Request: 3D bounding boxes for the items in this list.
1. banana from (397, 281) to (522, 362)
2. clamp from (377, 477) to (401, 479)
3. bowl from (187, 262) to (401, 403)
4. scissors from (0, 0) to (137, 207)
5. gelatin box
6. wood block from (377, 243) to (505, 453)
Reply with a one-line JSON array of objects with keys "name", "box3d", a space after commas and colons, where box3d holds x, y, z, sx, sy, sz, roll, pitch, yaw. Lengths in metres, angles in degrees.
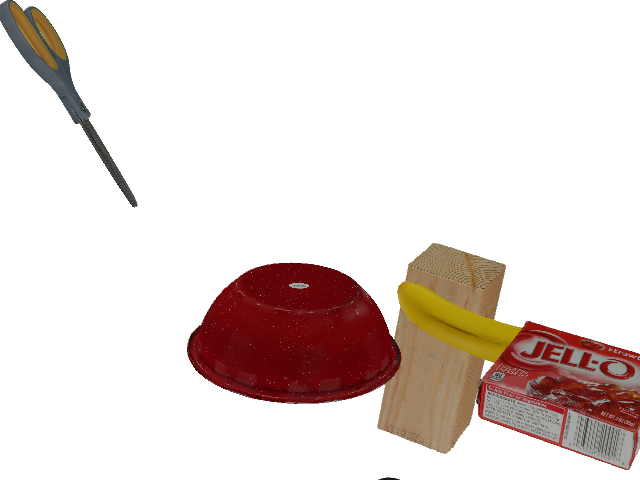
[{"name": "banana", "box3d": [0.138, 0.079, 0.972, 0.198, 0.037, 0.069, 19, 14, 35]}, {"name": "clamp", "box3d": [-0.028, 0.208, 0.637, 0.210, 0.036, 0.164, -5, 27, 2]}, {"name": "bowl", "box3d": [-0.018, 0.058, 0.793, 0.162, 0.055, 0.162, 3, 21, -1]}, {"name": "scissors", "box3d": [-0.216, -0.127, 0.941, 0.016, 0.201, 0.096, -28, 26, 10]}, {"name": "gelatin box", "box3d": [0.142, 0.083, 0.596, 0.089, 0.030, 0.073, 17, 31, 27]}, {"name": "wood block", "box3d": [0.136, 0.121, 1.208, 0.090, 0.206, 0.090, 18, 23, 21]}]
